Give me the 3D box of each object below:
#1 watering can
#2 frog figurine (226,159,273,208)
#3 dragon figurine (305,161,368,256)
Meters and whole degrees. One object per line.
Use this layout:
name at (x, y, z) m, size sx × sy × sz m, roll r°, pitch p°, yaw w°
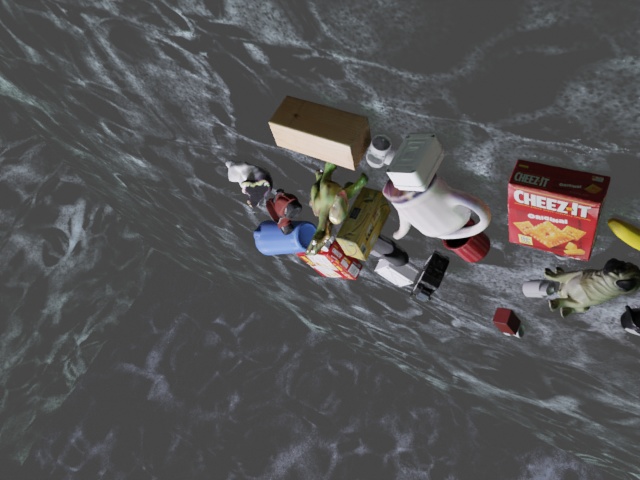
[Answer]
watering can at (0.235, -0.072, 1.226) m, size 0.222 × 0.106 × 0.346 m, roll 41°, pitch 155°, yaw -22°
frog figurine at (-0.220, -0.201, 1.614) m, size 0.135 × 0.122 × 0.163 m, roll 42°, pitch -166°, yaw -51°
dragon figurine at (0.004, -0.069, 1.378) m, size 0.122 × 0.247 × 0.405 m, roll 28°, pitch 159°, yaw -9°
